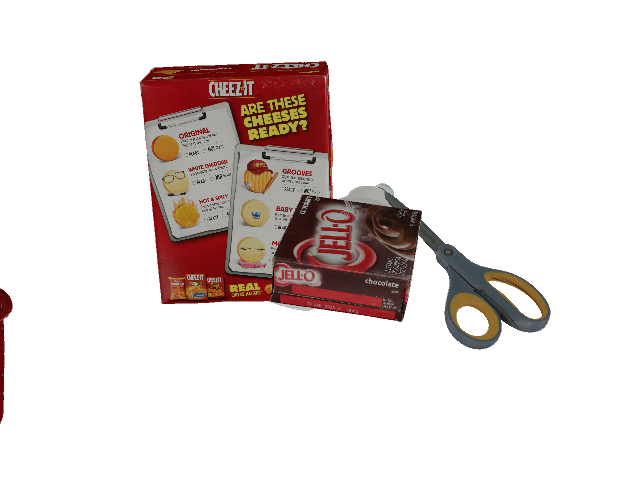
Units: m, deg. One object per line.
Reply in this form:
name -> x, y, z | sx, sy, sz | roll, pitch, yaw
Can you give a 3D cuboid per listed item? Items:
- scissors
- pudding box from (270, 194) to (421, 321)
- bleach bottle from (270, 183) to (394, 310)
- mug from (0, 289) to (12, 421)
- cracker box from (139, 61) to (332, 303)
scissors -> 0.105, 0.028, 0.932 | 0.202, 0.016, 0.096 | 33, 54, 28
pudding box -> 0.020, 0.010, 0.733 | 0.090, 0.039, 0.113 | 9, 24, 6
bleach bottle -> 0.015, -0.007, 1.330 | 0.103, 0.068, 0.250 | 16, 36, 26
mug -> -0.241, 0.078, 0.634 | 0.093, 0.081, 0.117 | 20, 24, 36
cracker box -> -0.070, -0.052, 0.978 | 0.164, 0.214, 0.072 | -2, 21, 2
